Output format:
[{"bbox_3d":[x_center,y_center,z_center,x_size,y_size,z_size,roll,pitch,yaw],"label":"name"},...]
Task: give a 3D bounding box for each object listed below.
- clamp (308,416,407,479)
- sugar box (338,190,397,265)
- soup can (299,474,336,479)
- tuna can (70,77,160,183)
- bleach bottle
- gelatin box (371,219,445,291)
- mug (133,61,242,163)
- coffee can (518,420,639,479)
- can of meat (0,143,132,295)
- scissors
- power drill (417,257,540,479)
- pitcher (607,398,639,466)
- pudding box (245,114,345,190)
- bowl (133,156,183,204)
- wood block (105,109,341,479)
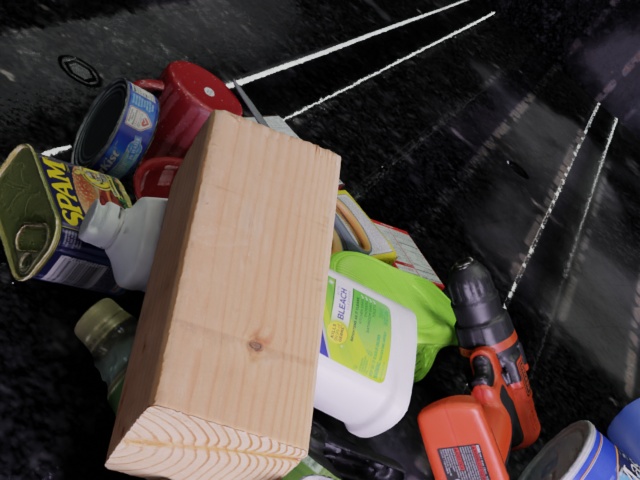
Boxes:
[{"bbox_3d":[-0.006,0.148,0.759,0.171,0.039,0.120,44,14,6],"label":"clamp"},{"bbox_3d":[-0.007,0.001,0.997,0.093,0.048,0.175,51,30,19],"label":"sugar box"},{"bbox_3d":[-0.018,0.188,0.593,0.068,0.102,0.068,32,26,-18],"label":"soup can"},{"bbox_3d":[-0.166,-0.087,0.867,0.033,0.086,0.086,28,27,-30],"label":"tuna can"},{"bbox_3d":[-0.050,0.045,0.741,0.250,0.068,0.102,27,51,-22],"label":"bleach bottle"},{"bbox_3d":[0.078,0.022,1.101,0.073,0.030,0.089,17,33,-44],"label":"gelatin box"},{"bbox_3d":[-0.133,-0.110,0.959,0.117,0.082,0.093,20,32,-38],"label":"mug"},{"bbox_3d":[0.242,0.234,0.888,0.140,0.103,0.102,41,24,1],"label":"coffee can"},{"bbox_3d":[-0.177,-0.011,0.760,0.083,0.057,0.102,18,33,-45],"label":"can of meat"},{"bbox_3d":[-0.027,-0.054,0.952,0.201,0.016,0.096,48,31,-8],"label":"scissors"},{"bbox_3d":[0.134,0.125,0.893,0.184,0.057,0.187,69,26,-14],"label":"power drill"},{"bbox_3d":[0.409,0.263,1.071,0.149,0.145,0.243,2,47,-37],"label":"pitcher"},{"bbox_3d":[-0.038,-0.078,1.095,0.113,0.039,0.089,48,24,12],"label":"pudding box"},{"bbox_3d":[-0.092,0.007,0.852,0.162,0.055,0.162,32,26,-18],"label":"bowl"},{"bbox_3d":[-0.053,0.036,0.632,0.090,0.090,0.206,20,51,-16],"label":"wood block"}]
